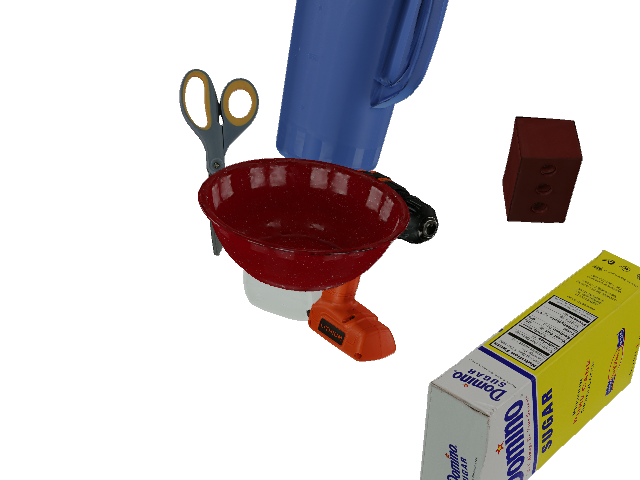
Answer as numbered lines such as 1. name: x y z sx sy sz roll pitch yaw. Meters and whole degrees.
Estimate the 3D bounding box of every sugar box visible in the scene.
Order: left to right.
1. sugar box: 0.131 0.085 0.630 0.048 0.093 0.175 27 43 32

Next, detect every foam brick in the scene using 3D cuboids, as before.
1. foam brick: 0.190 -0.061 0.922 0.053 0.051 0.078 2 -44 1

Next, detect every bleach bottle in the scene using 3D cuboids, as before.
1. bleach bottle: 0.017 0.006 1.319 0.103 0.068 0.250 17 35 28

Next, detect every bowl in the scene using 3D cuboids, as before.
1. bowl: -0.014 -0.007 0.820 0.162 0.055 0.162 5 27 -3

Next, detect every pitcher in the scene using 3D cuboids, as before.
1. pitcher: 0.036 -0.189 1.060 0.145 0.243 0.149 12 18 -1

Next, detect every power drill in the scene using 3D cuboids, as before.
1. power drill: 0.047 0.023 1.078 0.057 0.188 0.185 -8 24 -32

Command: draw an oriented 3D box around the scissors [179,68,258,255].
1. scissors: -0.097 -0.092 1.157 0.096 0.202 0.016 -15 -3 -18
